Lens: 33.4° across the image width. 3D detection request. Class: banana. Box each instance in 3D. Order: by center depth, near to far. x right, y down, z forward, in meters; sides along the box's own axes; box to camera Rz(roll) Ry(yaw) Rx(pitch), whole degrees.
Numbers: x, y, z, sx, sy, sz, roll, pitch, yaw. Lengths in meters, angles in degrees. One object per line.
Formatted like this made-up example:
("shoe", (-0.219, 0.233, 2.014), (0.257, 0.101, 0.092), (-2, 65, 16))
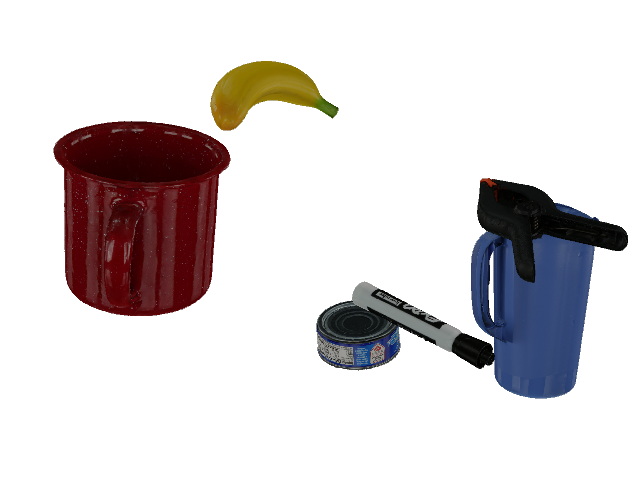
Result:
("banana", (-0.051, -0.136, 0.975), (0.070, 0.037, 0.197), (37, 27, 19))

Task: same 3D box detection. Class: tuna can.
("tuna can", (0.038, 0.095, 1.092), (0.086, 0.034, 0.086), (-4, 26, 2))

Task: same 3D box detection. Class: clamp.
("clamp", (0.221, -0.019, 1.067), (0.120, 0.039, 0.171), (-8, 34, -15))

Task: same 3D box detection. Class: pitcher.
("pitcher", (0.277, 0.080, 1.390), (0.149, 0.243, 0.144), (5, 20, 16))

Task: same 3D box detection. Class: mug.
("mug", (-0.098, -0.006, 0.574), (0.093, 0.081, 0.117), (5, 25, -4))

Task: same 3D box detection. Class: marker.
("marker", (0.072, 0.060, 0.758), (0.121, 0.020, 0.020), (26, 17, 38))
